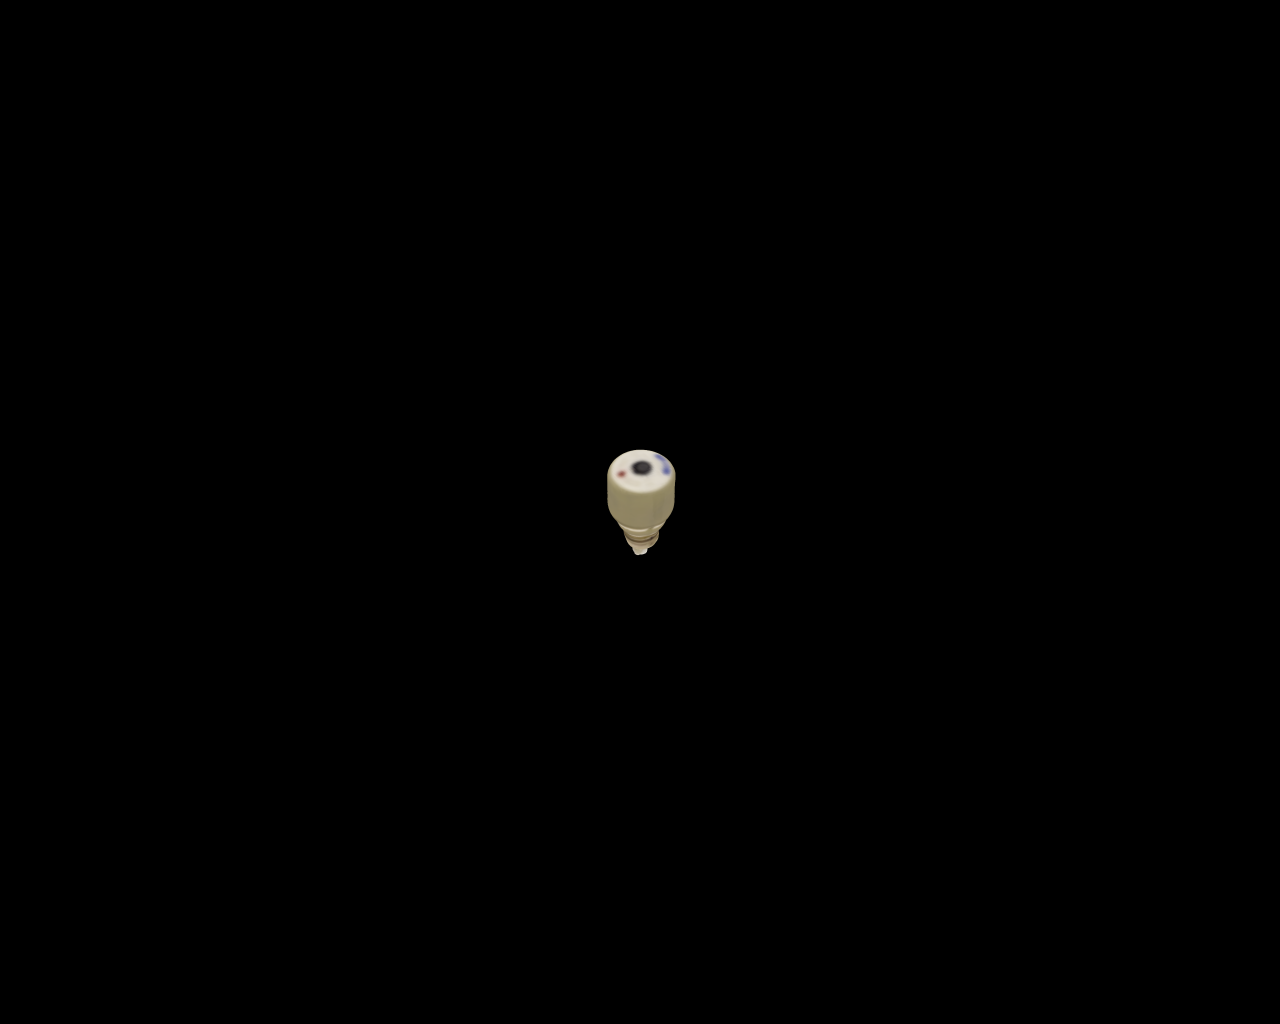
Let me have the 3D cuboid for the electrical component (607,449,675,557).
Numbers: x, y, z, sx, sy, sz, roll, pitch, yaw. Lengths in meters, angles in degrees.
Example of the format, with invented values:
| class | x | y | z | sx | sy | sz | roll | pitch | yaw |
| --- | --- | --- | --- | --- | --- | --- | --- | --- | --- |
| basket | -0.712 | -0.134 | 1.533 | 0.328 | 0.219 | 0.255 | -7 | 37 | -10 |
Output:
| class | x | y | z | sx | sy | sz | roll | pitch | yaw |
| --- | --- | --- | --- | --- | --- | --- | --- | --- | --- |
| electrical component | 0.001 | -0.003 | 0.650 | 0.040 | 0.040 | 0.078 | 0 | -43 | 0 |
